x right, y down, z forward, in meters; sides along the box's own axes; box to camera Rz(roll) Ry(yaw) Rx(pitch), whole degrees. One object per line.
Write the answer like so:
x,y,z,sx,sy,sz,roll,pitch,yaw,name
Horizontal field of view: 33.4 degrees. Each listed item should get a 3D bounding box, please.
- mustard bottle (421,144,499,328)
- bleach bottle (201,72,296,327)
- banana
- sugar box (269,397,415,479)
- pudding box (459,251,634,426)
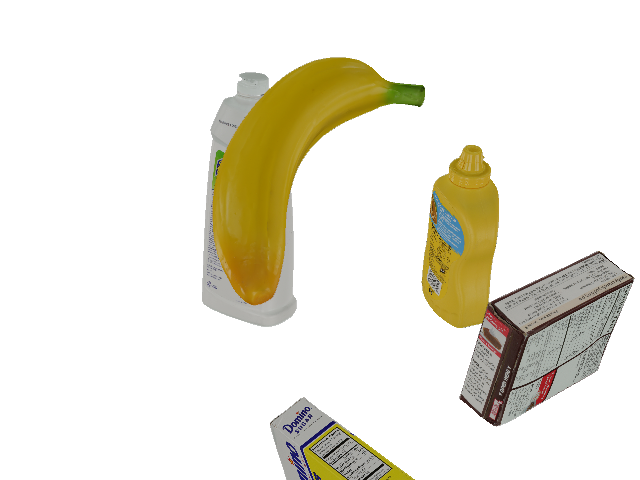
0.144,-0.011,1.087,0.058,0.192,0.096,-10,37,-15,mustard bottle
-0.068,-0.044,1.089,0.103,0.251,0.068,17,25,26,bleach bottle
-0.012,-0.046,0.544,0.070,0.037,0.197,20,46,18,banana
0.036,0.206,0.847,0.048,0.093,0.176,-36,42,-28,sugar box
0.153,0.066,0.722,0.113,0.090,0.039,-22,47,-34,pudding box
